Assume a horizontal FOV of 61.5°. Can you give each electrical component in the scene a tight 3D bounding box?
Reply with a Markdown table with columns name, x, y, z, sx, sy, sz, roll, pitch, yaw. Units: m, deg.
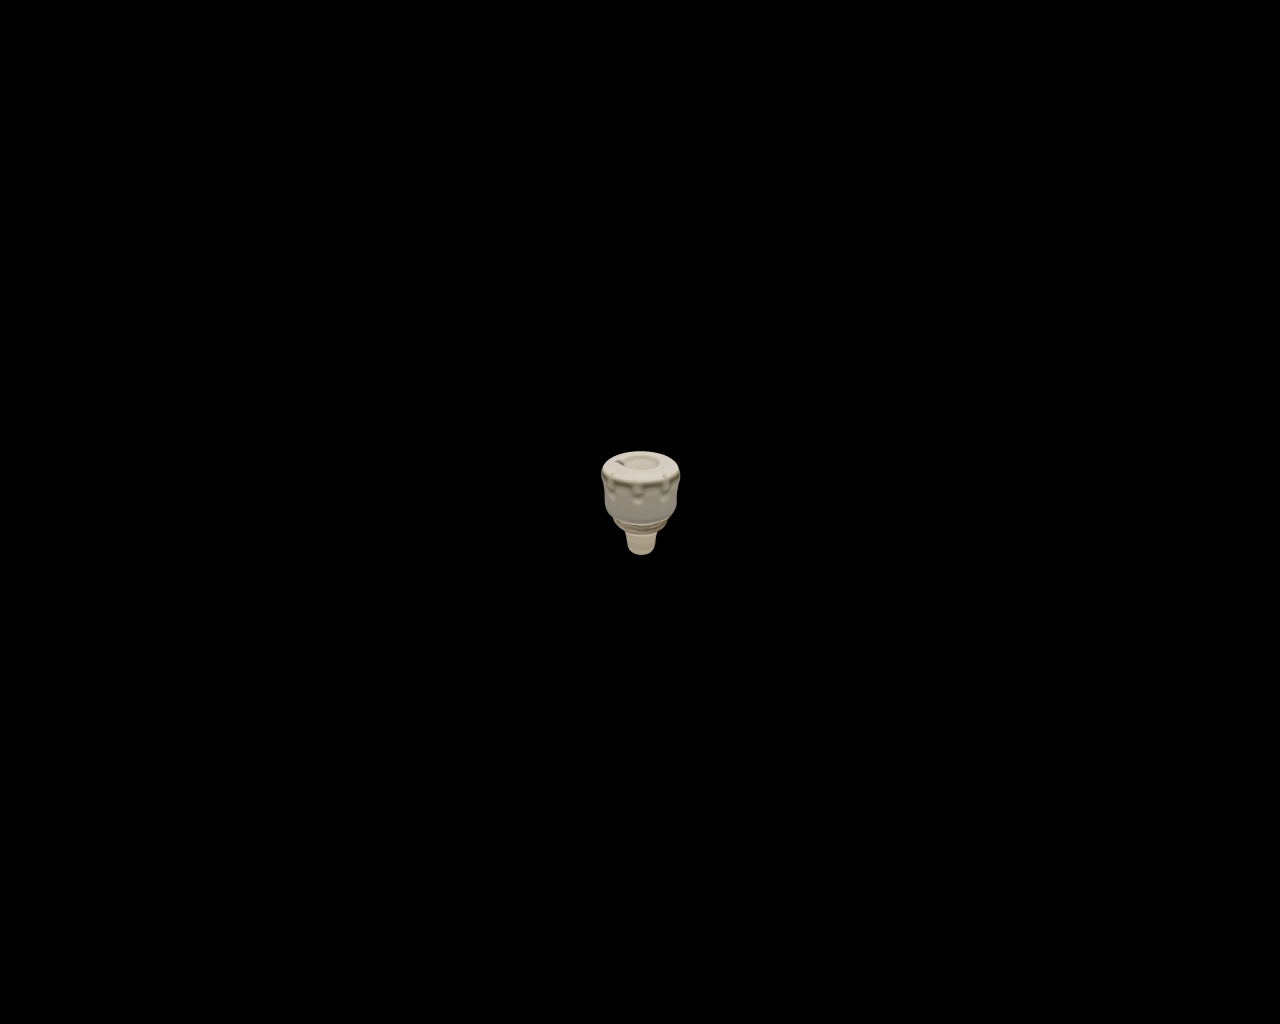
| name | x | y | z | sx | sy | sz | roll | pitch | yaw |
| --- | --- | --- | --- | --- | --- | --- | --- | --- | --- |
| electrical component | 0.001 | -0.003 | 0.650 | 0.048 | 0.062 | 0.048 | 0 | 25 | 0 |
